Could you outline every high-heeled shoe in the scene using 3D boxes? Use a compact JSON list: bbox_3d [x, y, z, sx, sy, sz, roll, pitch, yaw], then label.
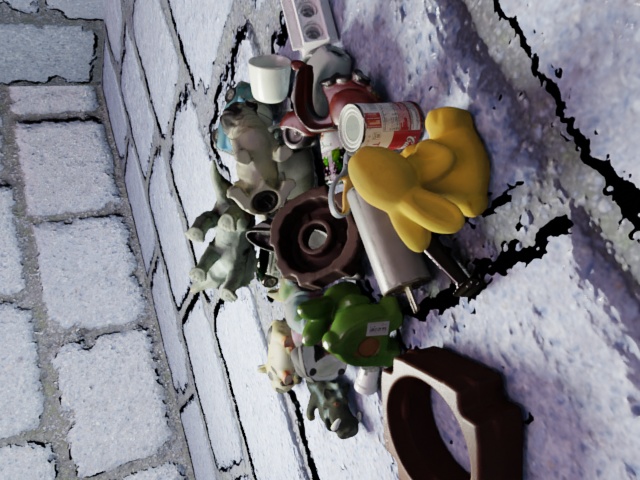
[{"bbox_3d":[-0.032,0.017,0.985,0.249,0.145,0.086,39,133,54],"label":"high-heeled shoe"}]

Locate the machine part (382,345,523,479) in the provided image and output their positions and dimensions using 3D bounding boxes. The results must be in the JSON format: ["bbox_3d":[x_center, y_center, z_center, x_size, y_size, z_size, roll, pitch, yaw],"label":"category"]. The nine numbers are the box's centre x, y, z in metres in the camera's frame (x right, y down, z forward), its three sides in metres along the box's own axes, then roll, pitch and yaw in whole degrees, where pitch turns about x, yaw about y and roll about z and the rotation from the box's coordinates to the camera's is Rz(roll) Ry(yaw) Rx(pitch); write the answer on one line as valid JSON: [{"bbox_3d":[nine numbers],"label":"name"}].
[{"bbox_3d":[0.176,0.261,0.737,0.201,0.087,0.201,15,113,60],"label":"machine part"}]

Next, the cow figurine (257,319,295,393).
[{"bbox_3d":[-0.089,0.271,1.237,0.127,0.085,0.194,32,129,47],"label":"cow figurine"}]

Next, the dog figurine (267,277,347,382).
[{"bbox_3d":[-0.030,0.157,1.071,0.219,0.108,0.191,-146,53,-59],"label":"dog figurine"}]

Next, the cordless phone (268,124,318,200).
[{"bbox_3d":[-0.037,-0.149,0.987,0.184,0.089,0.146,-175,77,-66],"label":"cordless phone"}]

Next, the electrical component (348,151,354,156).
[{"bbox_3d":[0.078,-0.131,0.819,0.094,0.063,0.021,-139,62,-70],"label":"electrical component"}]

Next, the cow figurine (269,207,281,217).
[{"bbox_3d":[-0.095,-0.131,1.108,0.068,0.098,0.167,-169,71,-66],"label":"cow figurine"}]

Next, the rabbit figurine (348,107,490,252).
[{"bbox_3d":[0.114,-0.069,0.657,0.122,0.173,0.162,-37,62,55],"label":"rabbit figurine"}]

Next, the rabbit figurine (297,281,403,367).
[{"bbox_3d":[0.044,0.135,0.903,0.170,0.159,0.121,-121,21,-62],"label":"rabbit figurine"}]

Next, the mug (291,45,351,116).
[{"bbox_3d":[0.003,-0.276,0.906,0.107,0.081,0.110,-58,48,36],"label":"mug"}]

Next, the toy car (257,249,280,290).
[{"bbox_3d":[-0.113,0.032,1.238,0.074,0.056,0.201,55,146,39],"label":"toy car"}]

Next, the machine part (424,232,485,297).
[{"bbox_3d":[0.159,0.017,0.715,0.039,0.084,0.139,-45,67,20],"label":"machine part"}]

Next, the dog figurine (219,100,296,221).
[{"bbox_3d":[-0.128,-0.150,0.999,0.191,0.121,0.172,-121,39,-49],"label":"dog figurine"}]

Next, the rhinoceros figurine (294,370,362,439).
[{"bbox_3d":[0.018,0.307,1.070,0.112,0.073,0.190,-61,43,35],"label":"rhinoceros figurine"}]

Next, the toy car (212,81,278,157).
[{"bbox_3d":[-0.154,-0.245,1.136,0.103,0.109,0.161,34,99,48],"label":"toy car"}]

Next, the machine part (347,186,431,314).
[{"bbox_3d":[0.101,-0.006,0.802,0.079,0.079,0.243,-48,57,56],"label":"machine part"}]

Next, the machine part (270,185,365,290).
[{"bbox_3d":[-0.002,-0.003,0.925,0.179,0.056,0.179,-9,70,25],"label":"machine part"}]

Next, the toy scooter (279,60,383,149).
[{"bbox_3d":[0.012,-0.218,0.833,0.184,0.075,0.135,-4,107,27],"label":"toy scooter"}]

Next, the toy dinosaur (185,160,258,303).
[{"bbox_3d":[-0.186,-0.019,1.113,0.192,0.131,0.404,-71,-1,-54],"label":"toy dinosaur"}]
